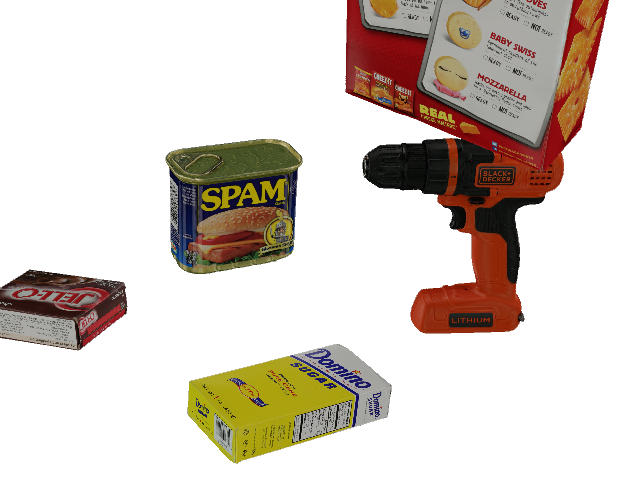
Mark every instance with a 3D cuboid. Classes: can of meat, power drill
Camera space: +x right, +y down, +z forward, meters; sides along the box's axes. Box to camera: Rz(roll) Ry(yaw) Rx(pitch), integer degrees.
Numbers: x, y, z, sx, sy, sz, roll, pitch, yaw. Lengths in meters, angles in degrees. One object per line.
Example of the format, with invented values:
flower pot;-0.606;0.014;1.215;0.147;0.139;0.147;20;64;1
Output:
can of meat;-0.068;-0.026;0.832;0.102;0.084;0.057;-9;31;-22
power drill;0.127;-0.005;0.998;0.184;0.188;0.057;0;25;-4

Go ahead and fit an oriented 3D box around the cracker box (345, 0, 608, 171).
cracker box;0.102;-0.170;0.696;0.164;0.214;0.072;26;49;25

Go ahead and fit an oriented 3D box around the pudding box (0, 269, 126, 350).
pudding box;-0.256;0.065;1.020;0.114;0.039;0.090;4;20;19

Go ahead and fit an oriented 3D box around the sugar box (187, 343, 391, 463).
sugar box;-0.029;0.152;1.027;0.175;0.048;0.093;-14;31;-32
